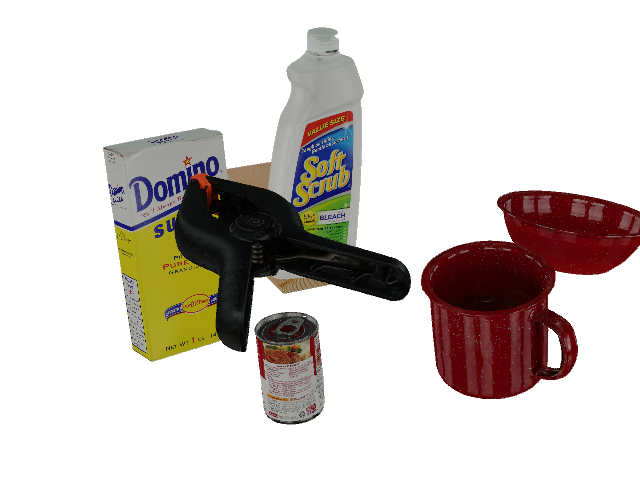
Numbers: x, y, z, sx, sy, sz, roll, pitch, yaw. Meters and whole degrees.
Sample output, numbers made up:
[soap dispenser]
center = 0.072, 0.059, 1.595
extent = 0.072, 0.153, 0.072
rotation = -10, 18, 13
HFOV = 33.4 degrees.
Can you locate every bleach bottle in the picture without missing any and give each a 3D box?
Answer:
[bleach bottle]
center = -0.009, -0.087, 1.074
extent = 0.102, 0.251, 0.068
rotation = -6, 28, -14

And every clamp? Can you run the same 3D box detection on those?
[clamp]
center = -0.044, 0.009, 0.636
extent = 0.120, 0.039, 0.172
rotation = -16, 32, -38

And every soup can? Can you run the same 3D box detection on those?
[soup can]
center = -0.032, 0.137, 1.145
extent = 0.068, 0.102, 0.068
rotation = -4, 24, 2

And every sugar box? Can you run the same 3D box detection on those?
[sugar box]
center = -0.118, 0.002, 0.882
extent = 0.093, 0.176, 0.048
rotation = -16, 21, -30

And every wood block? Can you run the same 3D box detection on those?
[wood block]
center = -0.049, -0.021, 1.332
extent = 0.090, 0.090, 0.206
rotation = -10, 26, -23

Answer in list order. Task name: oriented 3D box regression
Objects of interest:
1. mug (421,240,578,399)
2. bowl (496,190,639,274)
[mug]
center = 0.130, 0.062, 0.756
extent = 0.117, 0.081, 0.093
rotation = 20, 41, 38
[bowl]
center = 0.261, -0.005, 1.110
extent = 0.162, 0.055, 0.162
rotation = 5, 18, -2
